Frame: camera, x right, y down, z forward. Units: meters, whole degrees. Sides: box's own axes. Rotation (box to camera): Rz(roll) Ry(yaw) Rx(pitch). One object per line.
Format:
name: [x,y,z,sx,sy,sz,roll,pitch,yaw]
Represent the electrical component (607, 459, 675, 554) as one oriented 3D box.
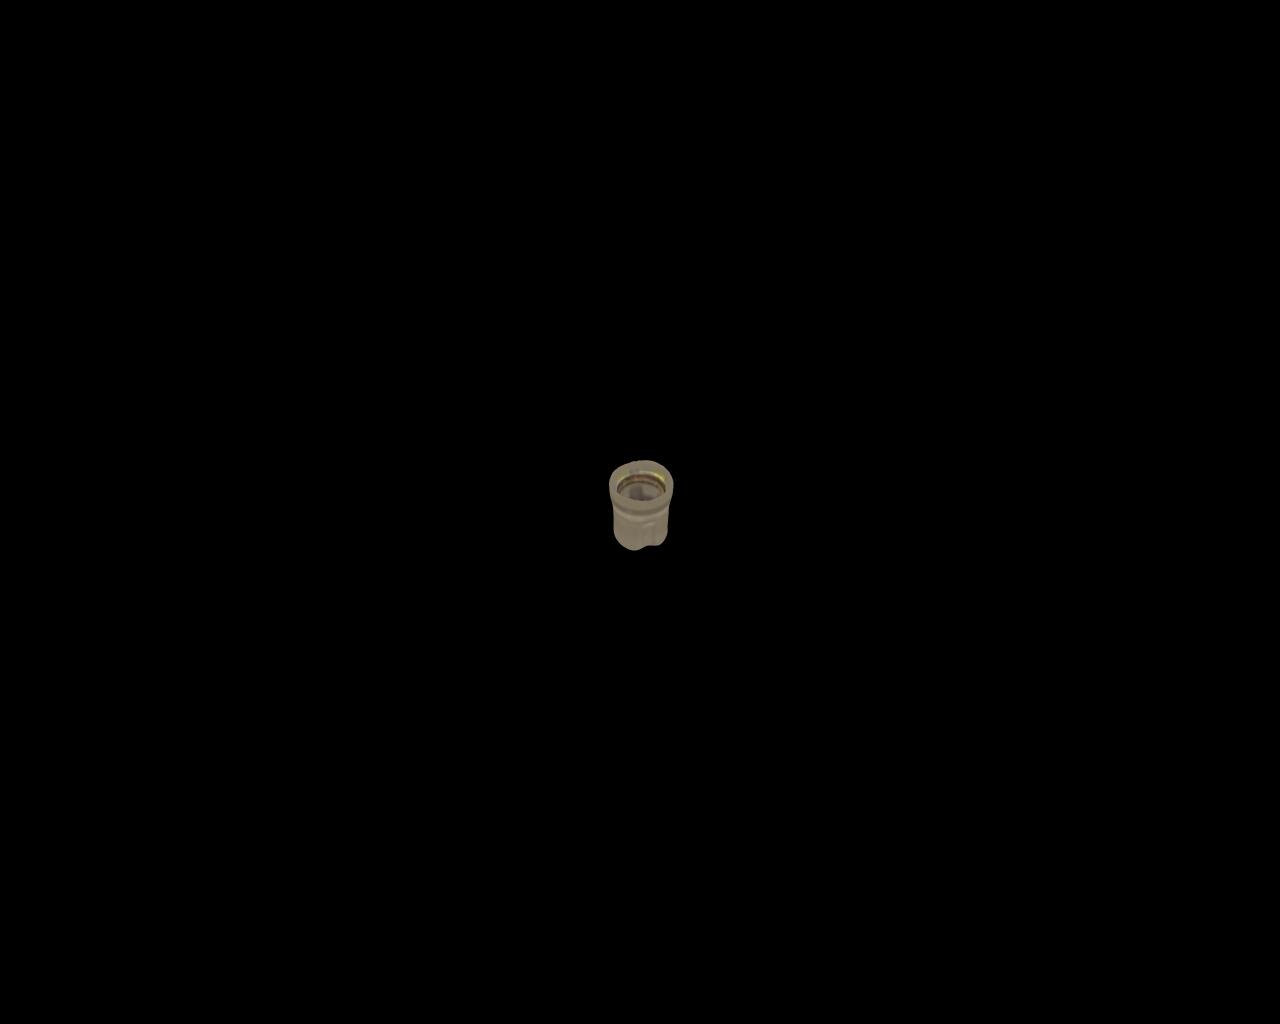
electrical component: [0.001,-0.003,0.650,0.040,0.046,0.040,0,42,0]
